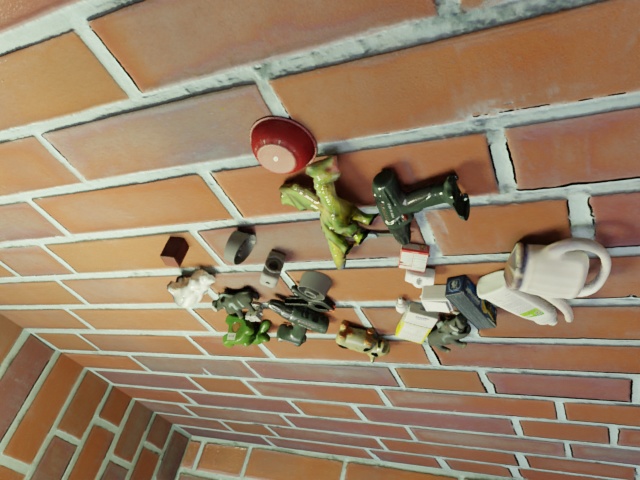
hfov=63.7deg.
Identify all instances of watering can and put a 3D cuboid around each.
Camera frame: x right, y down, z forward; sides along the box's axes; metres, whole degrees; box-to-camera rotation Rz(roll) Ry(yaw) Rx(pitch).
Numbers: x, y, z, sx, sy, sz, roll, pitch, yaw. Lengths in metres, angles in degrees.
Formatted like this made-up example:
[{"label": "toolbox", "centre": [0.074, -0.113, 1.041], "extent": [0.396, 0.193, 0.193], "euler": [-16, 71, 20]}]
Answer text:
[{"label": "watering can", "centre": [0.563, 0.102, 1.258], "extent": [0.224, 0.106, 0.339], "euler": [8, 143, 13]}]

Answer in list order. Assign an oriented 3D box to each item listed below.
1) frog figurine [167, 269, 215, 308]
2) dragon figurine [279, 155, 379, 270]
[{"label": "frog figurine", "centre": [-0.415, 0.162, 1.727], "extent": [0.159, 0.124, 0.137], "euler": [-9, 171, 17]}, {"label": "dragon figurine", "centre": [0.004, -0.065, 1.283], "extent": [0.244, 0.124, 0.402], "euler": [37, 150, 8]}]
